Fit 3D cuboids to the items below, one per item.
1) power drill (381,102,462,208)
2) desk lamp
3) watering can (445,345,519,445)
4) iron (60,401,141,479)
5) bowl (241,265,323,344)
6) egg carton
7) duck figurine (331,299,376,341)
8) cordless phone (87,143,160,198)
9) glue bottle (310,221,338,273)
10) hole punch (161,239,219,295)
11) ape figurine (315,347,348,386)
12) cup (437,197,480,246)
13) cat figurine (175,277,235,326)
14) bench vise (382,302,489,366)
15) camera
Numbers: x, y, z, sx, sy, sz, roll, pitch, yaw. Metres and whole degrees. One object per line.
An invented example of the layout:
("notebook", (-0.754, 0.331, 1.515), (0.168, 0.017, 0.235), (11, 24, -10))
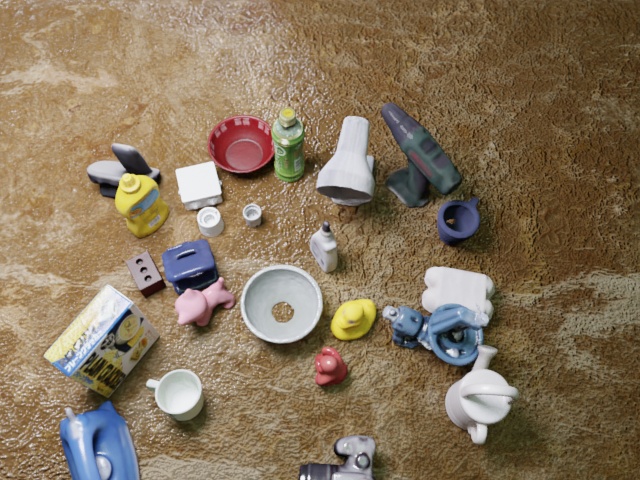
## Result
("power drill", (0.205, -0.169, 1.258), (0.076, 0.208, 0.229), (-38, 72, -17))
("desk lamp", (0.063, -0.154, 1.243), (0.118, 0.213, 0.203), (9, 65, 2))
("watering can", (0.301, 0.284, 1.063), (0.101, 0.194, 0.173), (-11, 66, -7))
("iron", (-0.389, 0.414, 1.006), (0.119, 0.141, 0.258), (-23, 68, -12))
("bowl", (-0.077, 0.140, 1.180), (0.167, 0.075, 0.167), (1, 65, -2))
("egg carton", (0.292, 0.116, 1.208), (0.150, 0.069, 0.107), (10, 65, 2))
("duck figurine", (0.071, 0.154, 1.173), (0.105, 0.086, 0.077), (-33, 71, -16))
("cordless phone", (-0.438, -0.167, 1.245), (0.147, 0.185, 0.094), (7, 65, 1))
("glue bottle", (0.011, 0.004, 1.191), (0.037, 0.173, 0.078), (-26, 69, -13))
("hole punch", (-0.277, 0.048, 1.205), (0.109, 0.091, 0.101), (-20, 68, -11))
("ape figurine", (0.018, 0.249, 1.124), (0.076, 0.092, 0.078), (31, 68, 12))
("cup", (0.304, -0.038, 1.265), (0.091, 0.095, 0.118), (38, 70, 14))
("cat figurine", (-0.240, 0.122, 1.158), (0.128, 0.118, 0.067), (-39, 72, -17))
("bench vise", (0.227, 0.174, 1.096), (0.207, 0.220, 0.121), (2, 65, -1))
("camera", (0.030, 0.427, 1.039), (0.137, 0.101, 0.143), (5, 65, 0))
